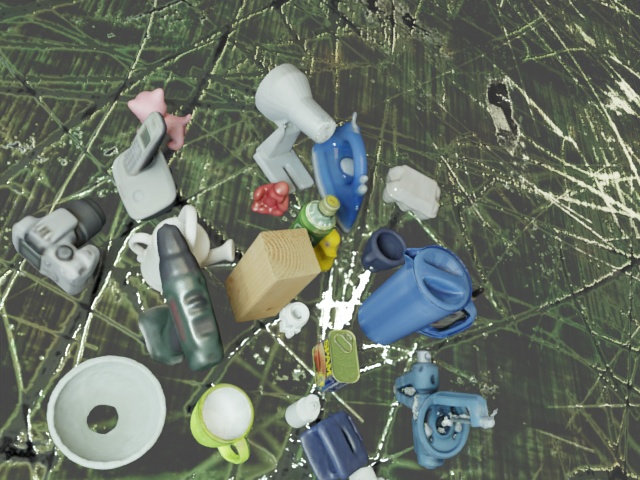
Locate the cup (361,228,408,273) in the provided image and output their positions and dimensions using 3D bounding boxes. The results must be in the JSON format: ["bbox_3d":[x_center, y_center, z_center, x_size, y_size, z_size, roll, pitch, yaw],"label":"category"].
[{"bbox_3d":[0.123,0.038,1.248,0.118,0.094,0.091,-27,78,-37],"label":"cup"}]

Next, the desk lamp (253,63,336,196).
[{"bbox_3d":[-0.059,-0.237,1.232,0.118,0.213,0.203,-27,78,-37],"label":"desk lamp"}]

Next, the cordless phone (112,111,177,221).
[{"bbox_3d":[-0.309,-0.134,1.050,0.094,0.184,0.147,-17,72,-35],"label":"cordless phone"}]

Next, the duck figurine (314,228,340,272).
[{"bbox_3d":[0.011,0.004,1.211,0.078,0.086,0.104,4,61,-27],"label":"duck figurine"}]

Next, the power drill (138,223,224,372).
[{"bbox_3d":[-0.233,0.114,0.932,0.076,0.208,0.229,-16,71,-35],"label":"power drill"}]

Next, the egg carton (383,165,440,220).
[{"bbox_3d":[0.228,-0.117,1.413,0.150,0.069,0.107,25,53,-14],"label":"egg carton"}]

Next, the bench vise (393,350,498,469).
[{"bbox_3d":[0.222,0.306,1.066,0.122,0.219,0.207,-16,71,-35],"label":"bench vise"}]

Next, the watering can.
[{"bbox_3d":[-0.237,0.009,1.000,0.173,0.193,0.101,-12,69,-33],"label":"watering can"}]

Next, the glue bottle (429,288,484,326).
[{"bbox_3d":[0.293,0.140,1.233,0.078,0.173,0.037,2,62,-28],"label":"glue bottle"}]

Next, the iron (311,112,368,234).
[{"bbox_3d":[0.069,-0.158,1.303,0.119,0.141,0.258,3,61,-27],"label":"iron"}]

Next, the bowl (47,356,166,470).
[{"bbox_3d":[-0.326,0.268,0.876,0.168,0.074,0.167,14,57,-22],"label":"bowl"}]

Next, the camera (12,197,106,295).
[{"bbox_3d":[-0.419,-0.006,0.968,0.143,0.100,0.137,41,51,-2],"label":"camera"}]

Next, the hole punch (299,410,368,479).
[{"bbox_3d":[0.033,0.360,1.012,0.101,0.091,0.108,-18,72,-35],"label":"hole punch"}]

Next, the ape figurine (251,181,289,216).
[{"bbox_3d":[-0.094,-0.093,1.205,0.078,0.092,0.076,46,51,3],"label":"ape figurine"}]

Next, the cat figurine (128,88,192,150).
[{"bbox_3d":[-0.322,-0.253,1.155,0.128,0.117,0.067,16,56,-21],"label":"cat figurine"}]
